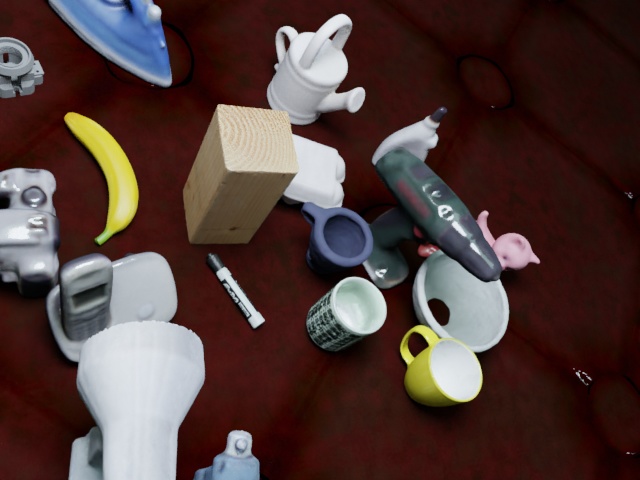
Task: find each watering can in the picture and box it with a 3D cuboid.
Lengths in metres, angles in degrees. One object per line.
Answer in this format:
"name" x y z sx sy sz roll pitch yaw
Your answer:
"watering can" -0.001 -0.273 0.906 0.173 0.193 0.101 31 56 -9

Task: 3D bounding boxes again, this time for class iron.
"iron" -0.295 -0.359 0.836 0.258 0.141 0.119 46 55 1

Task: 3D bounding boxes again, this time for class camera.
"camera" -0.372 -0.012 0.651 0.137 0.100 0.143 -3 67 -27

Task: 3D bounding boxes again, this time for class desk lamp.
"desk lamp" -0.185 0.205 0.568 0.118 0.213 0.203 6 63 -23

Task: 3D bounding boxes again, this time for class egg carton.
"egg carton" -0.032 -0.103 0.882 0.151 0.069 0.107 15 60 -19

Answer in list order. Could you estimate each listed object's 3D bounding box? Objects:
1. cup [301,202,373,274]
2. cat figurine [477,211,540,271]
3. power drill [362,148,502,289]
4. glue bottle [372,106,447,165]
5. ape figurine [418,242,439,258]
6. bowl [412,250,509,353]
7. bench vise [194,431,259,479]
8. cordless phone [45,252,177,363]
"cup" 0.008 0.003 0.834 0.118 0.094 0.092 41 55 -2
"cat figurine" 0.299 0.008 0.960 0.067 0.117 0.128 -33 83 -34
"power drill" 0.139 -0.009 0.835 0.076 0.208 0.229 -25 79 -33
"glue bottle" 0.156 -0.163 0.941 0.078 0.173 0.037 29 57 -10
"ape figurine" 0.215 -0.002 0.939 0.076 0.092 0.078 -37 85 -34
"bowl" 0.206 0.101 0.895 0.168 0.074 0.167 11 62 -21
"bench vise" -0.088 0.300 0.564 0.122 0.219 0.207 -9 70 -29
"cordless phone" -0.225 0.056 0.639 0.148 0.184 0.094 -28 80 -33
